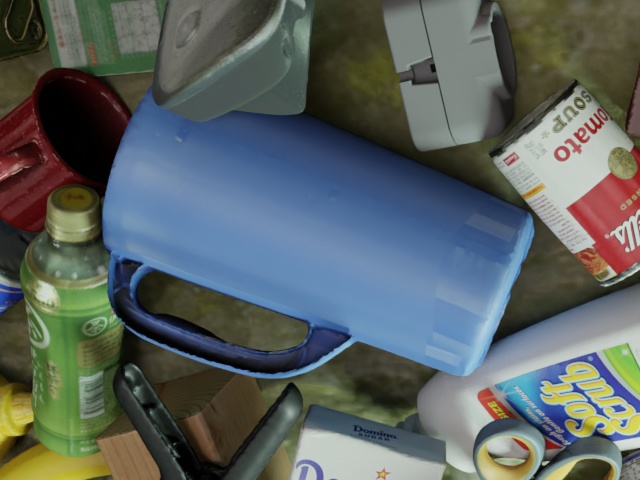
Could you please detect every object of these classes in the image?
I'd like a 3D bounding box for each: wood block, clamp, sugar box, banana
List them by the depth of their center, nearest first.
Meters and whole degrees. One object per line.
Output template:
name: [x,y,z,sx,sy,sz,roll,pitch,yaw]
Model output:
sugar box: [0.014,0.202,0.679,0.093,0.048,0.176,15,104,4]
clamp: [-0.080,0.153,0.681,0.120,0.039,0.171,16,111,14]
wood block: [-0.066,0.205,0.766,0.090,0.090,0.206,-18,101,25]
banana: [-0.205,0.188,0.814,0.198,0.037,0.069,-20,86,4]

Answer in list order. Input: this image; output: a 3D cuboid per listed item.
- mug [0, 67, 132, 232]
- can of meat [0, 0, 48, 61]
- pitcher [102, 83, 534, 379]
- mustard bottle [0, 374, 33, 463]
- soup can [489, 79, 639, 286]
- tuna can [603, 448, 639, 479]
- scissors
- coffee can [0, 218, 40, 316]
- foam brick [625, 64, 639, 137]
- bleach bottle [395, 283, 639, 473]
mug: [-0.185,-0.053,0.713,0.082,0.117,0.093,-29,95,31]
can of meat: [-0.246,-0.144,0.711,0.084,0.102,0.057,-3,107,23]
pitcher: [-0.004,0.001,0.652,0.243,0.144,0.149,22,123,9]
mustard bottle: [-0.297,0.143,0.849,0.192,0.058,0.096,-11,99,24]
soup can: [0.155,-0.033,0.615,0.069,0.068,0.102,-41,91,27]
tuna can: [0.219,0.164,0.658,0.086,0.033,0.086,3,130,3]
scissors: [0.111,0.173,0.693,0.096,0.016,0.202,30,133,-10]
coffee can: [-0.270,0.021,0.773,0.140,0.102,0.103,-34,94,27]
foam brick: [0.212,-0.081,0.588,0.078,0.051,0.053,13,111,16]
bleach bottle: [0.161,0.095,0.661,0.251,0.068,0.102,-26,105,29]
